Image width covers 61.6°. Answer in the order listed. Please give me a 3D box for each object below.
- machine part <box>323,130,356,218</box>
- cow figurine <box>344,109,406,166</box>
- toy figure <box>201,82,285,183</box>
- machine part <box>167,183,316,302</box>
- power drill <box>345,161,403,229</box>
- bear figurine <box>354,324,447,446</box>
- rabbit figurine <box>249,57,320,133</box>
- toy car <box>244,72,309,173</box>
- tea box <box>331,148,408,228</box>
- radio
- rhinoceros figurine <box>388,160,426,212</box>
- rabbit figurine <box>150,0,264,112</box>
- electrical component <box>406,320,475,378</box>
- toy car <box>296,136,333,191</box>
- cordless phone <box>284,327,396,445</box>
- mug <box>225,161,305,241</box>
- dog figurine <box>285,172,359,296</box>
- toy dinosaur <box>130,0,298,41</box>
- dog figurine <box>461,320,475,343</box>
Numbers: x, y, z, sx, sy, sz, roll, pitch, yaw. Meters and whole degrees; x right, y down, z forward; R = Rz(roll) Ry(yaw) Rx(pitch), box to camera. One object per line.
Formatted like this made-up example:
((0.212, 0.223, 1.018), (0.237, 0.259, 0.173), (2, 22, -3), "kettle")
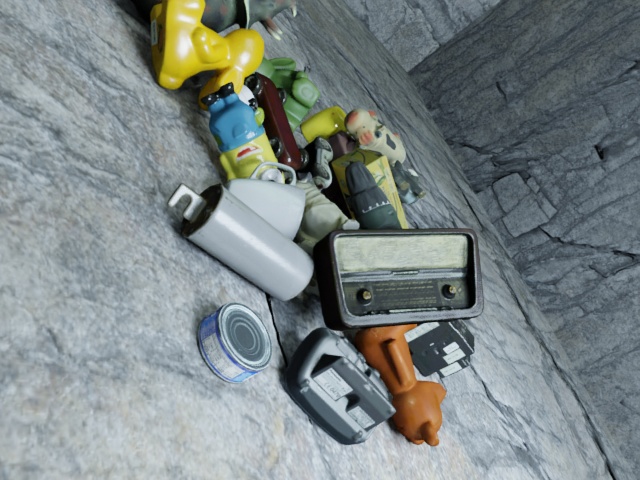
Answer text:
((0.079, -0.123, 1.176), (0.201, 0.087, 0.201), (26, 38, -49), "machine part")
((0.119, -0.216, 1.170), (0.194, 0.085, 0.127), (33, 26, -44), "cow figurine")
((-0.109, -0.141, 0.800), (0.180, 0.082, 0.089), (65, 26, -16), "toy figure")
((-0.089, 0.007, 0.688), (0.243, 0.079, 0.079), (40, 28, -33), "machine part")
((0.091, 0.003, 0.908), (0.232, 0.086, 0.207), (64, -19, 17), "power drill")
((0.142, 0.202, 0.817), (0.196, 0.132, 0.120), (56, -16, 16), "bear figurine")
((-0.085, -0.317, 1.077), (0.170, 0.121, 0.159), (35, 33, -10), "rabbit figurine")
((-0.082, -0.209, 0.959), (0.089, 0.053, 0.202), (6, 58, -53), "toy car")
((0.095, -0.079, 1.006), (0.098, 0.068, 0.169), (30, -31, 57), "tea box")
((0.112, 0.054, 0.752), (0.230, 0.073, 0.131), (-1, 79, -18), "radio")
((0.162, -0.117, 1.143), (0.112, 0.073, 0.190), (54, 23, 22), "rhinoceros figurine")
((-0.162, -0.285, 0.823), (0.173, 0.122, 0.162), (-7, 92, -34), "rabbit figurine")
((0.219, 0.190, 1.000), (0.134, 0.115, 0.058), (53, 27, -9), "electrical component")
((-0.015, -0.133, 1.017), (0.056, 0.073, 0.202), (45, 25, -25), "toy car")
((0.024, 0.165, 0.726), (0.146, 0.089, 0.184), (48, 13, -18), "cordless phone")
((-0.080, -0.058, 0.746), (0.107, 0.109, 0.081), (13, -3, -18), "mug")
((0.001, -0.005, 0.876), (0.191, 0.121, 0.172), (-120, -162, -55), "dog figurine")
((-0.222, -0.405, 0.902), (0.405, 0.131, 0.192), (-21, 98, -41), "toy dinosaur")
((0.266, 0.144, 1.171), (0.191, 0.108, 0.219), (27, 41, -54), "dog figurine")
